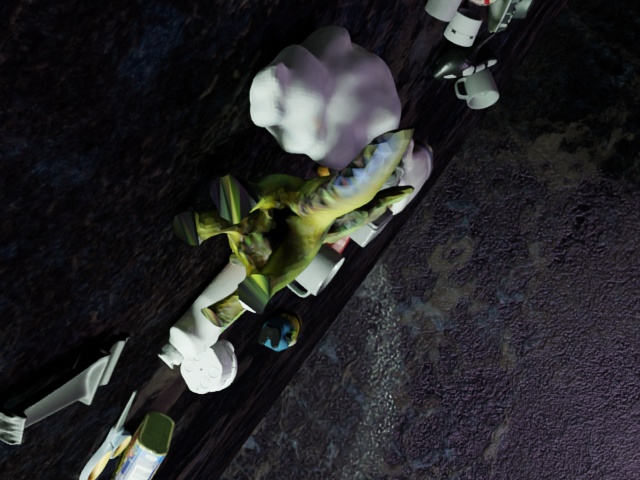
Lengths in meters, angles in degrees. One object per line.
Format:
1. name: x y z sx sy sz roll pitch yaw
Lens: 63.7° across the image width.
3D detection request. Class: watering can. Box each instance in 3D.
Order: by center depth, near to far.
1. watering can: 0.196 -0.160 1.212 0.104 0.228 0.340 36 -35 10

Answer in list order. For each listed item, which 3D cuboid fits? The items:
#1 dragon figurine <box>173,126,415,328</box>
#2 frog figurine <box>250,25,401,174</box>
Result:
1. dragon figurine: 0.002 -0.027 0.531 0.246 0.122 0.405 -25 0 -44
2. frog figurine: 0.005 -0.135 0.475 0.122 0.138 0.158 0 -9 21
